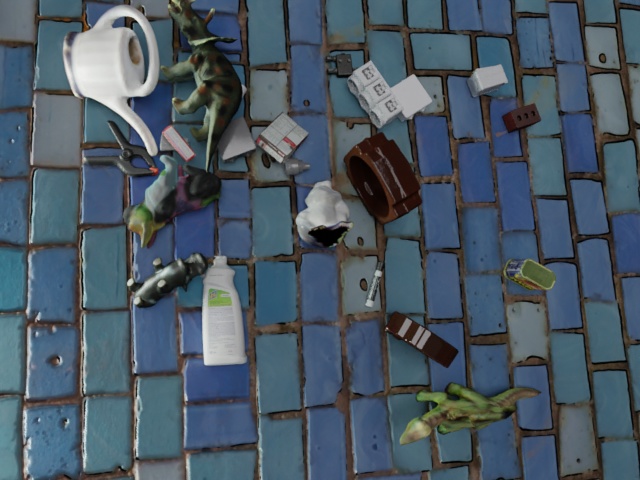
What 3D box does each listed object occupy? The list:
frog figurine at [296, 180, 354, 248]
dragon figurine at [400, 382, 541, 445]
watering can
[{"bbox_3d":[0.004,-0.064,1.279,0.137,0.120,0.163,-19,51,-2],"label":"frog figurine"},{"bbox_3d":[0.371,0.399,1.191,0.411,0.240,0.123,-12,82,-7],"label":"dragon figurine"},{"bbox_3d":[-0.482,-0.370,1.209,0.224,0.104,0.346,0,96,10],"label":"watering can"}]
